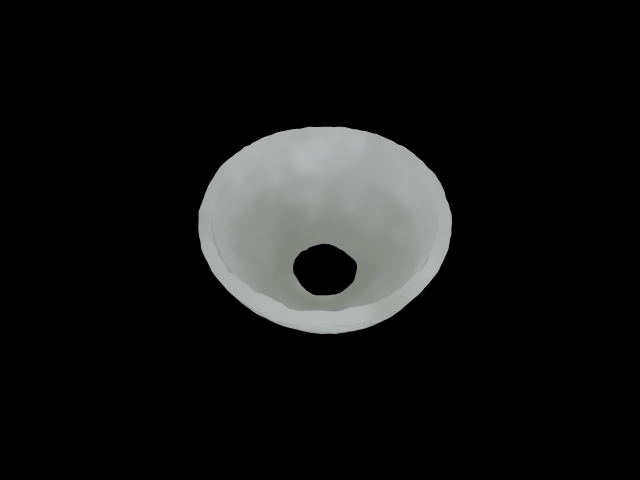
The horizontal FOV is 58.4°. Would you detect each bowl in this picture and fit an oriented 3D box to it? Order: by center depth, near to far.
[{"bbox_3d":[0.004,0.001,0.400,0.167,0.075,0.167,0,53,0],"label":"bowl"}]
